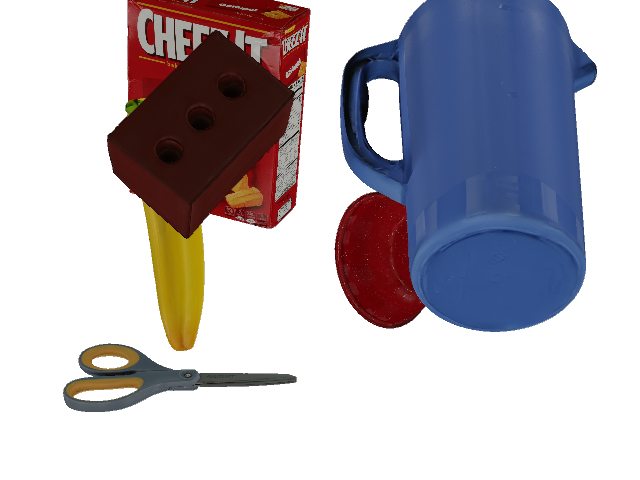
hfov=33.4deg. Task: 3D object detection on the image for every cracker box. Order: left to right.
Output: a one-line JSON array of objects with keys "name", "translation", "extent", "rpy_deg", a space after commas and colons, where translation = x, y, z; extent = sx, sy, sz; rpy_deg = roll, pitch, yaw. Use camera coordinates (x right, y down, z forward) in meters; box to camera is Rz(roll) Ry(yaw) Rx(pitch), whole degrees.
[{"name": "cracker box", "translation": [-0.103, -0.131, 1.040], "extent": [0.164, 0.214, 0.072], "rpy_deg": [16, 33, 17]}]

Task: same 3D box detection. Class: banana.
[{"name": "banana", "translation": [-0.107, -0.019, 0.730], "extent": [0.037, 0.198, 0.069], "rpy_deg": [2, 33, 15]}]

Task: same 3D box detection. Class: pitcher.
[{"name": "pitcher", "translation": [0.105, -0.060, 0.735], "extent": [0.149, 0.242, 0.144], "rpy_deg": [-31, -55, 32]}]

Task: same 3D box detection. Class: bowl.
[{"name": "bowl", "translation": [0.093, 0.019, 1.228], "extent": [0.161, 0.162, 0.055], "rpy_deg": [0, -8, -42]}]

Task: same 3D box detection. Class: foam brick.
[{"name": "foam brick", "translation": [-0.058, -0.051, 0.519], "extent": [0.053, 0.078, 0.051], "rpy_deg": [39, -16, 5]}]

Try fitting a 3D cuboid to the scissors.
[{"name": "scissors", "translation": [-0.131, 0.115, 0.961], "extent": [0.201, 0.016, 0.096], "rpy_deg": [-8, 32, -18]}]
